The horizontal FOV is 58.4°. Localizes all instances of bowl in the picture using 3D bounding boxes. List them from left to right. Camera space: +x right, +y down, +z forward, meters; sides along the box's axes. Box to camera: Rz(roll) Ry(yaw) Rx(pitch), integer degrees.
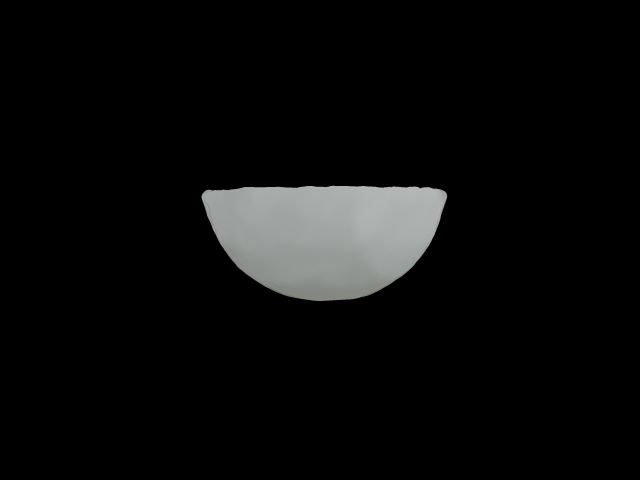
[{"bbox_3d":[0.004,0.001,0.400,0.167,0.075,0.167,0,3,0],"label":"bowl"}]
